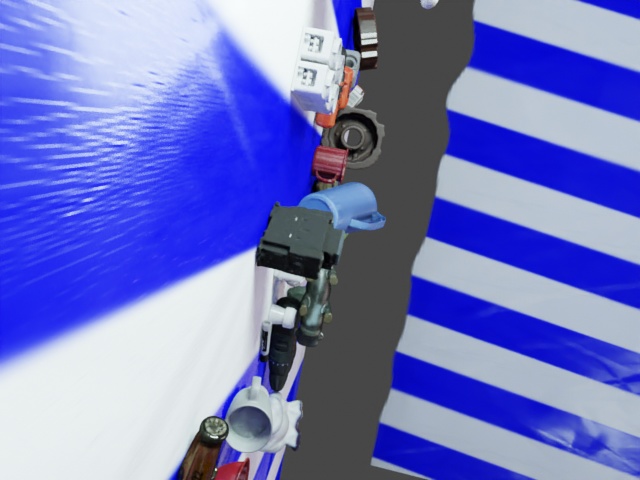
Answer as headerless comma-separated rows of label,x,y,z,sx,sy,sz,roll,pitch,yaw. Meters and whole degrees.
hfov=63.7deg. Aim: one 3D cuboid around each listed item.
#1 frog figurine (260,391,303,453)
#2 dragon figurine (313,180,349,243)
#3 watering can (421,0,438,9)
frog figurine,-0.122,0.426,1.206,0.158,0.123,0.138,28,80,-48
dragon figurine,0.005,-0.076,1.502,0.237,0.122,0.420,72,24,-45
watering can,0.101,-0.444,0.787,0.102,0.224,0.356,-60,-173,35
